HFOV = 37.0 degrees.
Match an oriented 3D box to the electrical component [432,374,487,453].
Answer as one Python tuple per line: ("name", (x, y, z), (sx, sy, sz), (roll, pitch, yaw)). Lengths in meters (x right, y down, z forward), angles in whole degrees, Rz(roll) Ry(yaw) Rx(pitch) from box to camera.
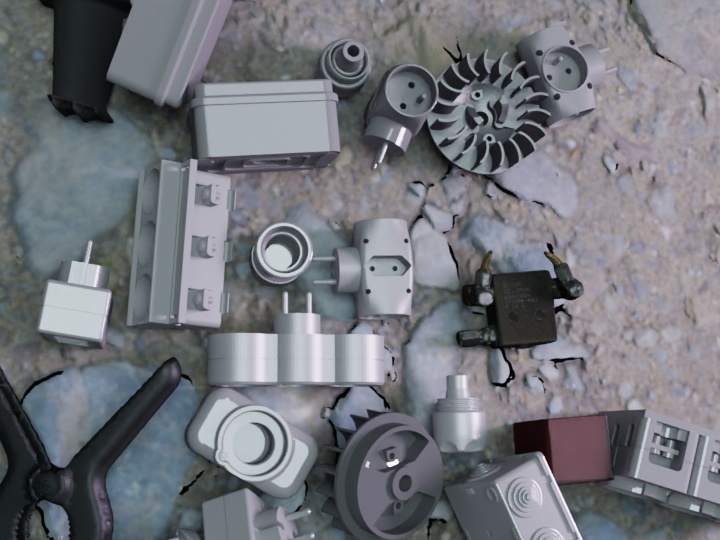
("electrical component", (0.079, 0.115, 0.861), (0.043, 0.043, 0.062), (1, 80, -12))

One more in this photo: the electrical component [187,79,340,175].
("electrical component", (-0.077, -0.112, 0.845), (0.113, 0.078, 0.057), (-4, 85, -12))

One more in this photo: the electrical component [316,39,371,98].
("electrical component", (-0.011, -0.167, 0.875), (0.043, 0.062, 0.043), (2, 81, -12))

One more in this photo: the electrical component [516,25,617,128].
("electrical component", (0.184, -0.171, 0.926), (0.079, 0.044, 0.077), (-20, 86, -15))

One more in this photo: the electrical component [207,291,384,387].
("electrical component", (-0.049, 0.053, 0.838), (0.138, 0.052, 0.073), (1, 81, -12))

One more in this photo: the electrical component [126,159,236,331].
("electrical component", (-0.136, -0.016, 0.824), (0.063, 0.079, 0.121), (9, 79, -33))

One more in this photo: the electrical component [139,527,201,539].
("electrical component", (-0.146, 0.221, 0.785), (0.057, 0.078, 0.058), (-6, 77, -31))

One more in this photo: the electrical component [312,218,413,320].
("electrical component", (0.000, 0.000, 0.862), (0.079, 0.043, 0.077), (-1, 82, -12))

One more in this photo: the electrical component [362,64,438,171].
("electrical component", (0.026, -0.118, 0.867), (0.043, 0.077, 0.079), (23, 78, -8))

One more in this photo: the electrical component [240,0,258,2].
("electrical component", (-0.090, -0.252, 0.879), (0.055, 0.047, 0.055), (2, 81, -12))

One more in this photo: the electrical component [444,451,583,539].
("electrical component", (0.117, 0.193, 0.829), (0.048, 0.100, 0.099), (-23, 87, -27))

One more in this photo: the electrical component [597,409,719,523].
("electrical component", (0.271, 0.164, 0.869), (0.150, 0.089, 0.061), (18, 78, -9))

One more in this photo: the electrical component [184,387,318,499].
("electrical component", (-0.083, 0.131, 0.816), (0.095, 0.059, 0.053), (31, 77, -6))

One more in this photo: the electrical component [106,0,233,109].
("electrical component", (-0.141, -0.186, 0.825), (0.057, 0.078, 0.113), (24, 105, -4))

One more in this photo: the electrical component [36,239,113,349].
("electrical component", (-0.209, 0.016, 0.804), (0.047, 0.066, 0.076), (10, 79, -10))

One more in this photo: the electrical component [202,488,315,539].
("electrical component", (-0.069, 0.196, 0.787), (0.077, 0.047, 0.065), (-20, 54, 13))

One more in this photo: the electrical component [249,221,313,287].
("electrical component", (-0.063, -0.011, 0.844), (0.045, 0.055, 0.045), (2, 81, -12))
